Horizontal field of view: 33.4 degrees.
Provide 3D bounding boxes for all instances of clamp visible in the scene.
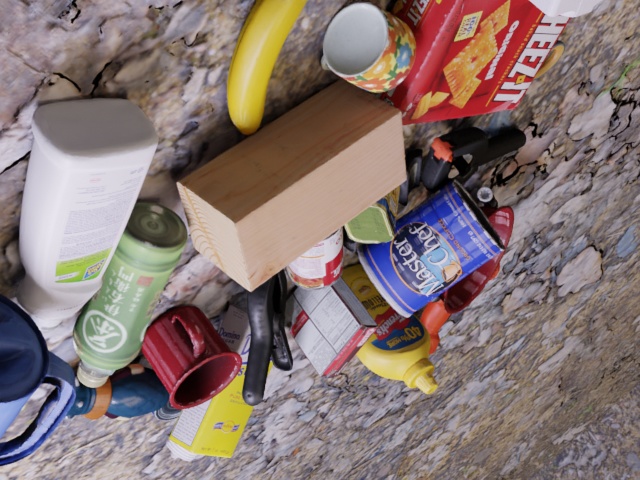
[{"bbox_3d":[-0.062,0.100,1.207,0.120,0.039,0.171,-62,150,-63],"label":"clamp"},{"bbox_3d":[0.178,-0.096,1.288,0.164,0.036,0.209,-43,161,3],"label":"clamp"}]

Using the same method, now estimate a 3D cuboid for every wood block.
[{"bbox_3d":[-0.022,-0.057,1.019,0.205,0.090,0.091,-36,140,-25],"label":"wood block"}]

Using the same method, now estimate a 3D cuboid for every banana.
[{"bbox_3d":[-0.045,-0.166,0.931,0.069,0.037,0.198,-9,140,-44],"label":"banana"}]

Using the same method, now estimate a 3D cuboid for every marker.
[{"bbox_3d":[0.223,-0.054,1.411,0.020,0.020,0.121,-43,167,7],"label":"marker"}]

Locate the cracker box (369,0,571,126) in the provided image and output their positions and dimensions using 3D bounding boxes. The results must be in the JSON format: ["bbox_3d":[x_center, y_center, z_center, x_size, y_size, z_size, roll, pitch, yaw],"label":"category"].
[{"bbox_3d":[0.154,-0.202,1.082,0.213,0.072,0.164,-13,143,-42],"label":"cracker box"}]

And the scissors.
[{"bbox_3d":[0.221,-0.174,1.265,0.096,0.016,0.202,-6,140,-50],"label":"scissors"}]

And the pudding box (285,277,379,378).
[{"bbox_3d":[0.008,0.097,1.301,0.039,0.114,0.090,9,126,-51],"label":"pudding box"}]

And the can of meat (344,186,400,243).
[{"bbox_3d":[0.055,-0.053,1.151,0.057,0.084,0.102,2,156,14],"label":"can of meat"}]

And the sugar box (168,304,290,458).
[{"bbox_3d":[-0.106,0.170,1.276,0.176,0.048,0.093,-64,151,0],"label":"sugar box"}]

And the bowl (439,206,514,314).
[{"bbox_3d":[0.190,0.015,1.406,0.161,0.055,0.162,-41,150,-31],"label":"bowl"}]

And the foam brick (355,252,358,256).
[{"bbox_3d":[0.094,0.020,1.358,0.053,0.051,0.078,-50,151,20],"label":"foam brick"}]

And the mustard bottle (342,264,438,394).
[{"bbox_3d":[0.081,0.117,1.333,0.096,0.192,0.058,-20,146,-34],"label":"mustard bottle"}]

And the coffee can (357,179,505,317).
[{"bbox_3d":[0.129,0.010,1.247,0.140,0.103,0.102,-36,154,13],"label":"coffee can"}]

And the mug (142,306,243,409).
[{"bbox_3d":[-0.146,0.121,1.183,0.093,0.081,0.117,-28,151,-21],"label":"mug"}]

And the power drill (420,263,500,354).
[{"bbox_3d":[0.158,0.092,1.537,0.184,0.057,0.188,-4,137,-44],"label":"power drill"}]

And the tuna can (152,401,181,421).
[{"bbox_3d":[-0.171,0.179,1.289,0.086,0.034,0.086,-29,151,-19],"label":"tuna can"}]

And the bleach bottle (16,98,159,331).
[{"bbox_3d":[-0.221,-0.007,0.927,0.102,0.068,0.251,-13,145,-39],"label":"bleach bottle"}]

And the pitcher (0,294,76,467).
[{"bbox_3d":[-0.340,0.166,0.961,0.243,0.149,0.144,-53,169,31],"label":"pitcher"}]

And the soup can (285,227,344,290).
[{"bbox_3d":[-0.008,0.001,1.190,0.068,0.068,0.102,-30,151,-17],"label":"soup can"}]
